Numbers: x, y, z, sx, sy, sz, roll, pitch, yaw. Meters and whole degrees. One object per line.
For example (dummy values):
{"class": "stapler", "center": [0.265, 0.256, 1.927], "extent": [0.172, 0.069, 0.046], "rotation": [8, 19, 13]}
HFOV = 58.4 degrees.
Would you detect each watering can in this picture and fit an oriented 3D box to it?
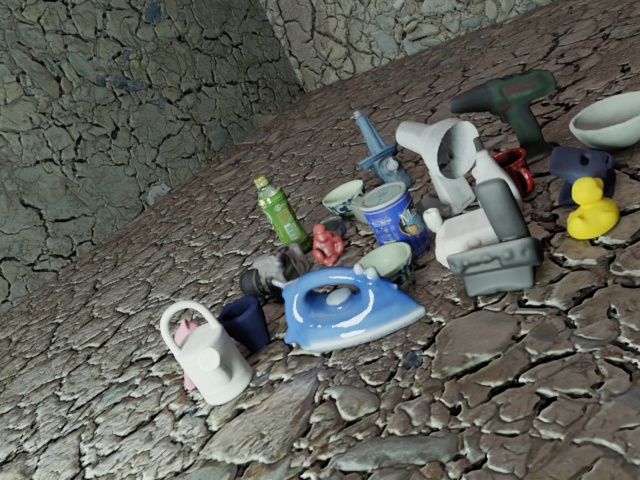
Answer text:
{"class": "watering can", "center": [-0.205, 0.193, 1.024], "extent": [0.172, 0.194, 0.101], "rotation": [-2, 34, 49]}

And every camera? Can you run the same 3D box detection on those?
{"class": "camera", "center": [-0.114, 0.073, 1.311], "extent": [0.136, 0.101, 0.143], "rotation": [-16, 25, 30]}

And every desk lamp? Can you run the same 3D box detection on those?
{"class": "desk lamp", "center": [0.253, -0.159, 1.222], "extent": [0.118, 0.214, 0.202], "rotation": [-36, 22, -18]}

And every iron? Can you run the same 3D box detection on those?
{"class": "iron", "center": [0.041, 0.099, 1.001], "extent": [0.257, 0.142, 0.119], "rotation": [-18, 24, 27]}

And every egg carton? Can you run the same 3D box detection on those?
{"class": "egg carton", "center": [0.281, -0.004, 1.036], "extent": [0.150, 0.069, 0.107], "rotation": [-20, 23, 21]}

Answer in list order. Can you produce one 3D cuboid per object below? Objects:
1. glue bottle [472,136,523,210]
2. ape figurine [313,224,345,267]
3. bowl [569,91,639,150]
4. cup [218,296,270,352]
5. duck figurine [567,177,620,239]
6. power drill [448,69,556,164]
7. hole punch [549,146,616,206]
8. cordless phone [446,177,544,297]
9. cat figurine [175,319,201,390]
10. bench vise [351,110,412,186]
{"class": "glue bottle", "center": [0.327, -0.120, 1.097], "extent": [0.078, 0.173, 0.037], "rotation": [-25, 22, 11]}
{"class": "ape figurine", "center": [0.012, 0.005, 1.320], "extent": [0.078, 0.092, 0.076], "rotation": [-28, 21, 2]}
{"class": "bowl", "center": [0.594, -0.228, 1.143], "extent": [0.167, 0.075, 0.167], "rotation": [-25, 22, 11]}
{"class": "cup", "center": [-0.148, 0.171, 1.141], "extent": [0.092, 0.095, 0.117], "rotation": [-38, 23, -23]}
{"class": "duck figurine", "center": [0.439, -0.059, 0.940], "extent": [0.105, 0.086, 0.077], "rotation": [-41, 24, -28]}
{"class": "power drill", "center": [0.418, -0.265, 1.261], "extent": [0.229, 0.209, 0.075], "rotation": [-27, 21, 4]}
{"class": "hole punch", "center": [0.478, -0.128, 1.040], "extent": [0.100, 0.091, 0.109], "rotation": [-12, 27, 37]}
{"class": "cordless phone", "center": [0.263, -0.011, 0.912], "extent": [0.147, 0.185, 0.094], "rotation": [-17, 24, 28]}
{"class": "cat figurine", "center": [-0.255, 0.214, 1.142], "extent": [0.067, 0.118, 0.127], "rotation": [-25, 22, 10]}
{"class": "bench vise", "center": [0.165, -0.242, 1.510], "extent": [0.122, 0.220, 0.206], "rotation": [-36, 22, -16]}
